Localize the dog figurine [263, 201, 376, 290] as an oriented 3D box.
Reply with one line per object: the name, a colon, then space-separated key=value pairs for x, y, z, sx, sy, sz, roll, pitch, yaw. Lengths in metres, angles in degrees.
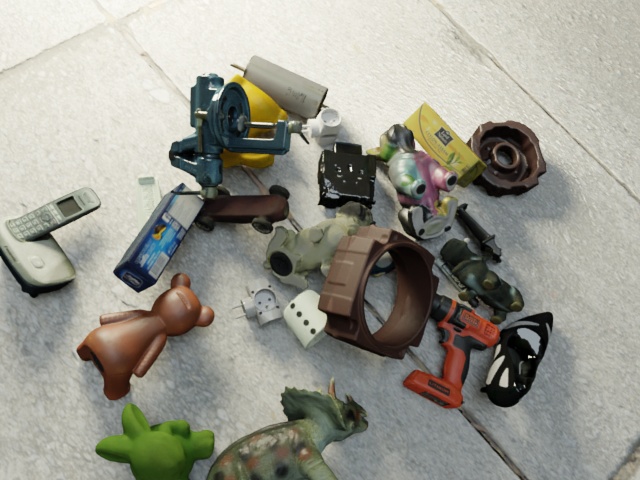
dog figurine: x=0.000 y=0.000 z=1.013 sx=0.190 sy=0.173 sz=0.121 roll=-39 pitch=124 yaw=-55

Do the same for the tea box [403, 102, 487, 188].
tea box: x=0.256 y=-0.192 z=1.103 sx=0.068 sy=0.098 sz=0.170 roll=-43 pitch=69 yaw=20

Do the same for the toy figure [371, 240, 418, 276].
toy figure: x=0.139 y=0.034 z=1.033 sx=0.154 sy=0.058 sz=0.064 roll=-6 pitch=114 yaw=-13

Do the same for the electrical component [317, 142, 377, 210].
electrical component: x=0.053 y=-0.130 z=1.078 sx=0.115 sy=0.058 sz=0.134 roll=4 pitch=69 yaw=-12

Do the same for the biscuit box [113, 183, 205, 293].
biscuit box: x=-0.273 y=-0.007 z=0.923 sx=0.059 sy=0.063 sz=0.203 roll=44 pitch=44 yaw=-24

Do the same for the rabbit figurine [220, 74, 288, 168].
rabbit figurine: x=-0.154 y=-0.205 z=1.053 sx=0.162 sy=0.122 sz=0.173 roll=40 pitch=81 yaw=-4

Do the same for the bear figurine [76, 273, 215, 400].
bear figurine: x=-0.284 y=0.151 z=0.886 sx=0.120 sy=0.132 sz=0.196 roll=49 pitch=50 yaw=8

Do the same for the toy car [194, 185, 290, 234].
toy car: x=-0.143 y=-0.053 z=0.974 sx=0.202 sy=0.053 sz=0.089 roll=1 pitch=57 yaw=31

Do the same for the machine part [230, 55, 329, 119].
machine part: x=-0.073 y=-0.313 z=1.113 sx=0.243 sy=0.079 sz=0.079 roll=25 pitch=66 yaw=-1

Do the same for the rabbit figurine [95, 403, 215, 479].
rabbit figurine: x=-0.235 y=0.306 z=0.789 sx=0.159 sy=0.170 sz=0.121 roll=33 pitch=66 yaw=2

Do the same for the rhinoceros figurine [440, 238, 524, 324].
rhinoceros figurine: x=0.312 y=0.072 z=1.027 sx=0.190 sy=0.073 sz=0.112 roll=41 pitch=41 yaw=-3

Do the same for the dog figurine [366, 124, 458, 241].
dog figurine: x=0.177 y=-0.124 z=1.082 sx=0.108 sy=0.191 sz=0.219 roll=-18 pitch=39 yaw=-14

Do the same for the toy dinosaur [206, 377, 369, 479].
toy dinosaur: x=-0.089 y=0.362 z=0.832 sx=0.405 sy=0.131 sz=0.192 roll=-26 pitch=64 yaw=-15

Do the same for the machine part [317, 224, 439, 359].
machine part: x=0.107 y=0.090 z=0.917 sx=0.201 sy=0.087 sz=0.201 roll=30 pitch=75 yaw=-40

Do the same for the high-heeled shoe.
high-heeled shoe: x=0.374 y=0.200 z=0.965 sx=0.086 sy=0.145 sz=0.249 roll=44 pitch=69 yaw=6

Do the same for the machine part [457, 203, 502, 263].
machine part: x=0.320 y=-0.016 z=1.083 sx=0.039 sy=0.084 sz=0.139 roll=-39 pitch=66 yaw=11

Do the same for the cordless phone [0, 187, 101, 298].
cordless phone: x=-0.444 y=-0.001 z=0.918 sx=0.184 sy=0.088 sz=0.146 roll=-35 pitch=78 yaw=-25

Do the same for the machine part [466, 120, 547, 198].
machine part: x=0.398 y=-0.175 z=1.165 sx=0.179 sy=0.056 sz=0.179 roll=3 pitch=69 yaw=-9

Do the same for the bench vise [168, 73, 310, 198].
bench vise: x=-0.147 y=-0.176 z=0.936 sx=0.241 sy=0.129 sz=0.223 roll=6 pitch=88 yaw=19
